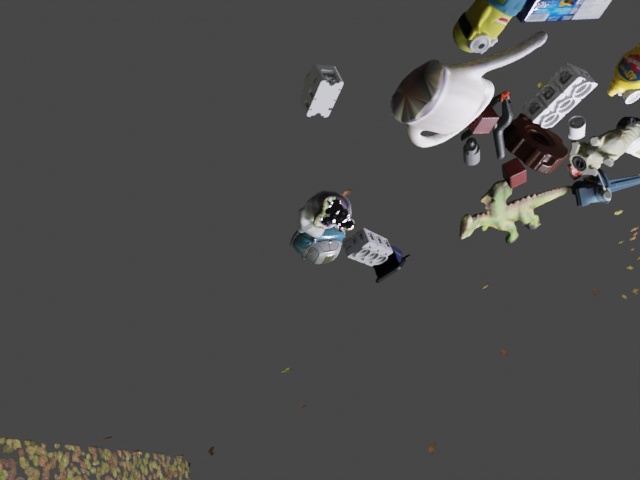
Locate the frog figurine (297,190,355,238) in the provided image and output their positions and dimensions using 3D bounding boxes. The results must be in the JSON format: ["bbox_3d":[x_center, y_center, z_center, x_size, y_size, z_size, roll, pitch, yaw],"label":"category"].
[{"bbox_3d":[0.004,-0.068,1.359,0.138,0.122,0.159,-16,-173,-26],"label":"frog figurine"}]

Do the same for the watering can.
[{"bbox_3d":[0.294,-0.326,1.092,0.224,0.106,0.341,4,142,-37],"label":"watering can"}]

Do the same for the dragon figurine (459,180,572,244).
[{"bbox_3d":[0.626,-0.120,1.674,0.409,0.125,0.238,-36,140,5],"label":"dragon figurine"}]
